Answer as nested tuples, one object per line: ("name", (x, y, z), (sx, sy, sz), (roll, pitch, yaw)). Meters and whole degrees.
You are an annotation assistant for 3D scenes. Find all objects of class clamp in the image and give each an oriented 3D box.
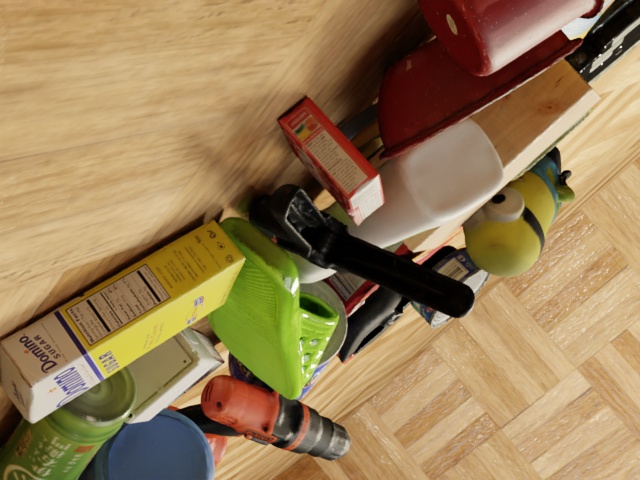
("clamp", (0.011, 0.005, 0.781), (0.036, 0.164, 0.210), (-62, -163, -6))
("clamp", (0.065, 0.067, 1.104), (0.172, 0.039, 0.120), (-47, 155, 17))

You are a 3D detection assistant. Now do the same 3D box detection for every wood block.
("wood block", (0.139, -0.090, 0.953), (0.206, 0.090, 0.090), (-44, 167, 16))

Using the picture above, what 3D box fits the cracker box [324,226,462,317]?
("cracker box", (0.085, 0.001, 1.168), (0.163, 0.072, 0.214), (-25, 162, -47))

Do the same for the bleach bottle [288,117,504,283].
("bleach bottle", (0.037, -0.017, 0.896), (0.102, 0.068, 0.251), (-31, 180, -35))

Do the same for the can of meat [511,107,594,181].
("can of meat", (0.192, -0.121, 1.013), (0.102, 0.084, 0.057), (-43, 168, 15))

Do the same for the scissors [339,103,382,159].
("scissors", (0.076, -0.109, 0.874), (0.201, 0.016, 0.096), (-31, 168, -33))

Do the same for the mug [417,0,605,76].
("mug", (0.106, -0.156, 0.651), (0.081, 0.093, 0.117), (-34, -156, -5))

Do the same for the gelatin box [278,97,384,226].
("gelatin box", (0.009, -0.052, 0.738), (0.030, 0.073, 0.089), (-40, 169, -2))

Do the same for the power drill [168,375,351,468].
("power drill", (-0.085, 0.203, 1.142), (0.188, 0.184, 0.057), (-24, -133, 44))

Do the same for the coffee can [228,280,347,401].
("coffee can", (-0.037, 0.107, 1.112), (0.102, 0.103, 0.140), (-34, 167, -24))

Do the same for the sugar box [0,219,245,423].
("sugar box", (-0.140, 0.058, 0.760), (0.176, 0.048, 0.093), (-35, 168, -26))

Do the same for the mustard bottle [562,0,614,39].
("mustard bottle", (0.203, -0.200, 0.817), (0.096, 0.058, 0.192), (-28, 163, -42))

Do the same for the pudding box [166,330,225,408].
("pudding box", (-0.144, 0.127, 1.021), (0.090, 0.039, 0.113), (-39, 170, -3))

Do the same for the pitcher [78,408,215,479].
("pitcher", (-0.194, 0.238, 1.012), (0.149, 0.145, 0.243), (-40, 177, -32))

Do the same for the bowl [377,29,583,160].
("bowl", (0.098, -0.119, 0.741), (0.162, 0.055, 0.162), (-31, -174, 3))

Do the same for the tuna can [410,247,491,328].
("tuna can", (0.133, 0.048, 1.088), (0.086, 0.034, 0.086), (-38, 159, -17))
